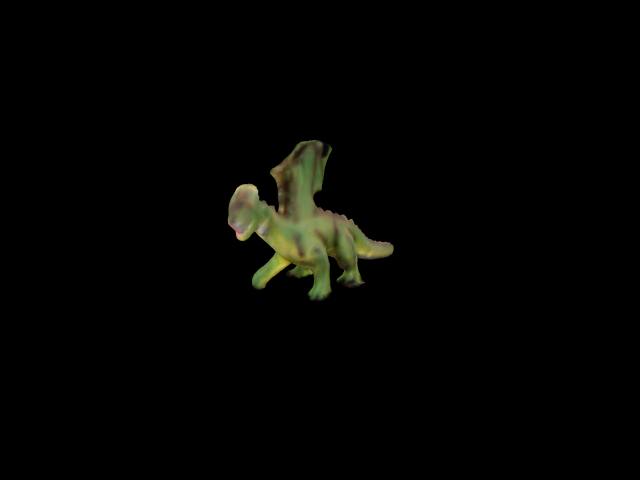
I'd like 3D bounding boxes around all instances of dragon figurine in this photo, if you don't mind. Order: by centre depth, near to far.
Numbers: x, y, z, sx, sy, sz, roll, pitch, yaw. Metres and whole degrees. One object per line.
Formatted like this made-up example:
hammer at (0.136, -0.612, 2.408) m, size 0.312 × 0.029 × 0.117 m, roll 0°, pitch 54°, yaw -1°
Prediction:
dragon figurine at (0.003, -0.043, 0.850) m, size 0.122 × 0.240 × 0.414 m, roll 11°, pitch 19°, yaw 38°
